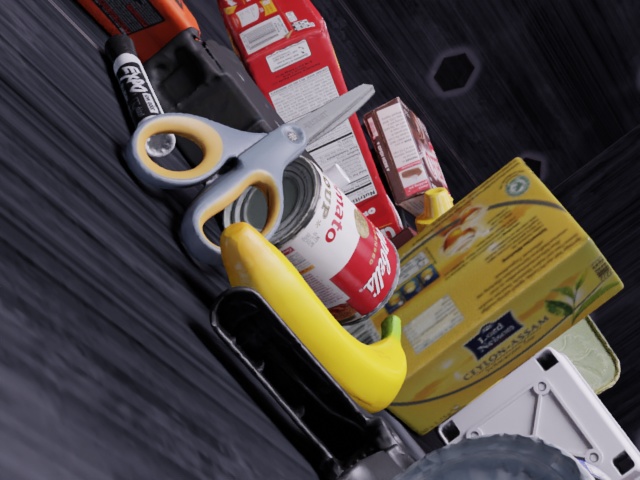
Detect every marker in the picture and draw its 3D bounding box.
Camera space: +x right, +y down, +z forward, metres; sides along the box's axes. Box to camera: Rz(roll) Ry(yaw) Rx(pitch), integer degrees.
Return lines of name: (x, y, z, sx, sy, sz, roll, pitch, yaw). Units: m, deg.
marker: (-0.106, -0.087, 0.621, 0.020, 0.020, 0.121, 46, 10, -41)

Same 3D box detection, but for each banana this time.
banana: (0.004, 0.052, 0.550, 0.197, 0.037, 0.070, 37, 29, -59)

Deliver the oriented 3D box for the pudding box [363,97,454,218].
pudding box: (0.081, -0.068, 0.950, 0.090, 0.039, 0.113, 70, 16, 12)

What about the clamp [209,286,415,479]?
clamp: (0.021, 0.100, 0.452, 0.171, 0.039, 0.120, 47, 11, -36)

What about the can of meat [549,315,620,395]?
can of meat: (0.192, 0.091, 0.885, 0.102, 0.057, 0.084, 59, -13, 16)

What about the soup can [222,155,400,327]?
soup can: (-0.004, 0.001, 0.645, 0.102, 0.068, 0.068, 43, 12, -46)

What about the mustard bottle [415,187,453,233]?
mustard bottle: (0.112, 0.049, 0.877, 0.096, 0.058, 0.191, -91, 168, -71)

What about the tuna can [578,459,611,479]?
tuna can: (0.162, 0.188, 0.706, 0.086, 0.086, 0.033, 52, 7, -6)

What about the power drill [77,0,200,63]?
power drill: (-0.112, -0.216, 0.757, 0.184, 0.057, 0.187, 44, 38, -44)

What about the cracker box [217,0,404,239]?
cracker box: (-0.006, -0.099, 0.885, 0.164, 0.072, 0.213, -114, 180, -58)

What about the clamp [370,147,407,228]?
clamp: (0.068, 0.000, 1.081, 0.210, 0.036, 0.165, 65, -14, -13)

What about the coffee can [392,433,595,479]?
coffee can: (0.079, 0.146, 0.347, 0.140, 0.103, 0.103, 49, 9, -27)

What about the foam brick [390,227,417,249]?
foam brick: (0.058, 0.038, 0.805, 0.053, 0.078, 0.051, 56, 8, 28)

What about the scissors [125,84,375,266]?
scissors: (-0.036, -0.061, 0.585, 0.096, 0.016, 0.201, 36, 42, -7)
